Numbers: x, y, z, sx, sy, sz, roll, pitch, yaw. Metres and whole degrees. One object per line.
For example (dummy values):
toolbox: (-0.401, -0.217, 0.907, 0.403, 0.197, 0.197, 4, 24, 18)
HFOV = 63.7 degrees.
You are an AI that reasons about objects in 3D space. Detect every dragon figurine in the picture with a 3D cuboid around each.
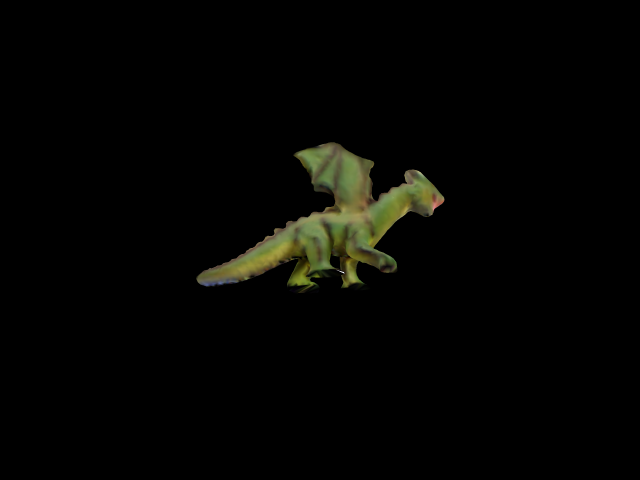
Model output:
dragon figurine: (0.003, -0.043, 0.850, 0.410, 0.246, 0.120, -1, -19, 2)
